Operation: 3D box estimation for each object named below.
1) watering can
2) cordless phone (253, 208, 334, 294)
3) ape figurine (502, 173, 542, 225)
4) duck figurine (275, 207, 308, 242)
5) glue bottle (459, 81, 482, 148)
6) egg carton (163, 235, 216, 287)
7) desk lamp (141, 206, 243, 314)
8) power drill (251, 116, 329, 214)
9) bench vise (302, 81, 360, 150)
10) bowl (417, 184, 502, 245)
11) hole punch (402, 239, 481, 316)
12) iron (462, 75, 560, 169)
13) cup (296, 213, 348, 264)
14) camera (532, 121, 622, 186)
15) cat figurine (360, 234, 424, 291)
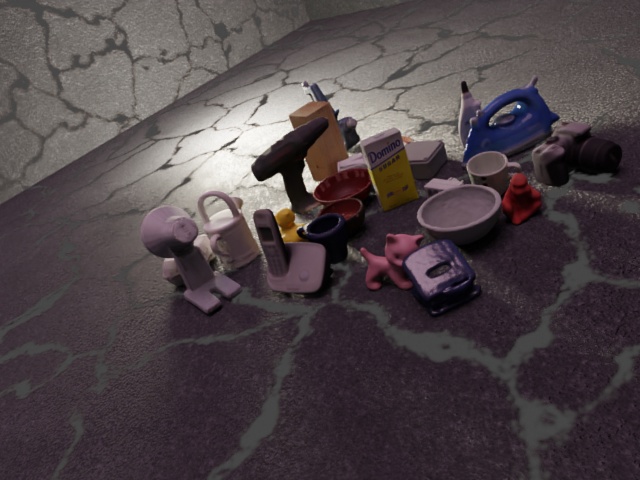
[{"bbox_3d":[-0.225,-0.038,1.364,0.101,0.194,0.172,-20,29,3],"label":"watering can"},{"bbox_3d":[-0.061,0.019,1.171,0.147,0.185,0.094,-2,35,31],"label":"cordless phone"},{"bbox_3d":[0.398,-0.089,1.139,0.077,0.092,0.076,-9,32,22],"label":"ape figurine"},{"bbox_3d":[-0.072,-0.036,1.370,0.078,0.086,0.104,-36,32,-23],"label":"duck figurine"},{"bbox_3d":[0.382,-0.321,1.451,0.078,0.173,0.037,-10,32,20],"label":"glue bottle"},{"bbox_3d":[-0.318,0.048,1.411,0.107,0.069,0.150,-11,31,19],"label":"egg carton"},{"bbox_3d":[-0.292,0.030,1.277,0.118,0.214,0.202,-37,33,-25],"label":"desk lamp"},{"bbox_3d":[-0.053,-0.182,1.474,0.230,0.209,0.075,-27,30,-9],"label":"power drill"},{"bbox_3d":[0.032,-0.386,1.744,0.206,0.220,0.122,0,36,34],"label":"bench vise"},{"bbox_3d":[0.284,-0.039,1.150,0.167,0.075,0.167,-16,30,10],"label":"bowl"},{"bbox_3d":[0.214,0.063,1.011,0.109,0.091,0.101,-26,30,-6],"label":"hole punch"},{"bbox_3d":[0.441,-0.286,1.387,0.258,0.142,0.118,-27,30,-9],"label":"iron"},{"bbox_3d":[0.011,0.004,1.239,0.117,0.095,0.092,-5,33,27],"label":"cup"},{"bbox_3d":[0.539,-0.183,1.193,0.143,0.101,0.136,-31,31,-16],"label":"camera"},{"bbox_3d":[0.137,0.031,1.087,0.127,0.118,0.067,-5,34,27],"label":"cat figurine"}]
